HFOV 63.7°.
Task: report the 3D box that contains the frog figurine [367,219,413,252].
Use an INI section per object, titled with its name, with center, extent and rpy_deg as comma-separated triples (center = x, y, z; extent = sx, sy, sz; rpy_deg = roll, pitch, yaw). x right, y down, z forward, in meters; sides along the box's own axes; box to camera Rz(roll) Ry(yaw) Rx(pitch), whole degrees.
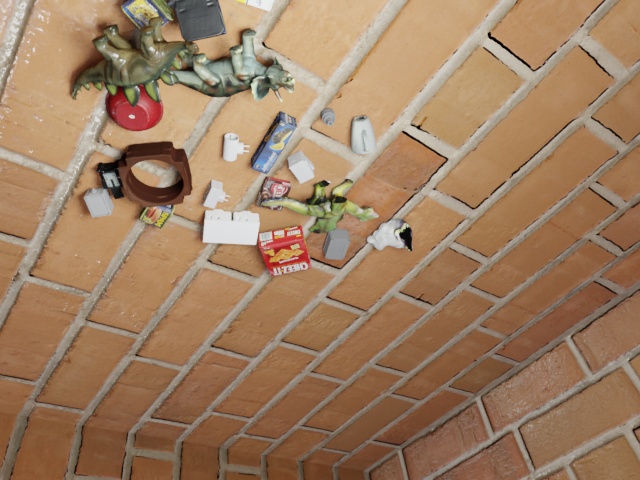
[frog figurine]
center = 0.265, -0.016, 1.949
extent = 0.159, 0.124, 0.136
rpy_deg = -3, 158, 45

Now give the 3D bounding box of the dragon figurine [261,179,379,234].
[dragon figurine]
center = 0.006, -0.091, 1.813
extent = 0.410, 0.125, 0.237
rpy_deg = -6, 142, -5
